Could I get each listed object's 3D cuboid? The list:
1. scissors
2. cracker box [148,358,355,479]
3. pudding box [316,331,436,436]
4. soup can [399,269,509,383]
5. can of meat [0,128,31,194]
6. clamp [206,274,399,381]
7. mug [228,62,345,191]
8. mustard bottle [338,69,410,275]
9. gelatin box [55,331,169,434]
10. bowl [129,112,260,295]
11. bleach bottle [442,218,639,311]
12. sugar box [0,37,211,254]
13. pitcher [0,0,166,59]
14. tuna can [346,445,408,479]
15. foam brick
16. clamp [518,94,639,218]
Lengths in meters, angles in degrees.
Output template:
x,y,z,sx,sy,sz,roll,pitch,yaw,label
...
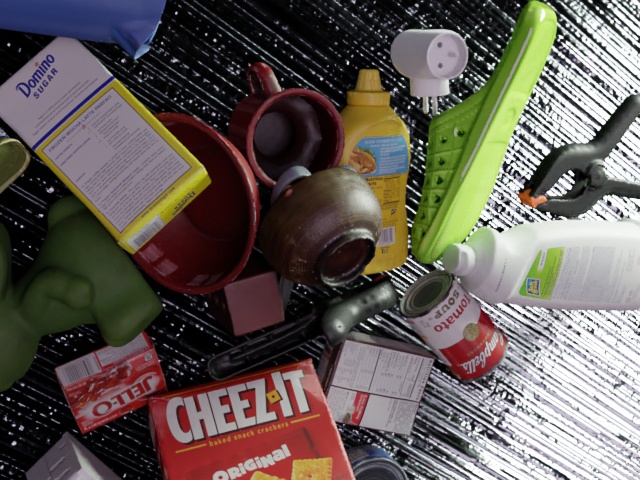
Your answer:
x,y,z,sx,sy,sz,roll,pitch,yaw,label
-0.006,0.001,0.987,0.096,0.016,0.202,-23,143,-16,scissors
-0.053,0.227,0.965,0.164,0.214,0.072,-12,148,-15,cracker box
0.052,0.144,1.083,0.113,0.039,0.090,15,96,-25,pudding box
0.136,0.087,1.088,0.068,0.069,0.102,-44,112,-7,soup can
-0.303,-0.066,0.865,0.084,0.057,0.102,43,82,16,can of meat
0.015,0.073,0.994,0.209,0.165,0.036,-23,92,-42,clamp
-0.039,-0.105,0.967,0.093,0.082,0.117,-28,111,-14,mug
0.044,-0.066,1.019,0.096,0.058,0.192,-8,105,-39,mustard bottle
-0.188,0.130,0.973,0.089,0.030,0.073,-23,139,-15,gelatin box
-0.109,-0.036,0.940,0.055,0.162,0.162,-25,115,-55,bowl
0.234,0.019,1.092,0.250,0.068,0.102,5,101,-31,bleach bottle
-0.184,-0.082,0.886,0.093,0.048,0.176,-43,74,-7,sugar box
-0.243,-0.236,0.842,0.242,0.149,0.145,2,116,-19,pitcher
0.049,0.259,1.110,0.086,0.034,0.086,-5,103,-20,tuna can
-0.073,0.050,0.991,0.051,0.078,0.053,-16,107,-20,foam brick
0.293,-0.065,1.132,0.171,0.039,0.120,-31,105,-8,clamp
